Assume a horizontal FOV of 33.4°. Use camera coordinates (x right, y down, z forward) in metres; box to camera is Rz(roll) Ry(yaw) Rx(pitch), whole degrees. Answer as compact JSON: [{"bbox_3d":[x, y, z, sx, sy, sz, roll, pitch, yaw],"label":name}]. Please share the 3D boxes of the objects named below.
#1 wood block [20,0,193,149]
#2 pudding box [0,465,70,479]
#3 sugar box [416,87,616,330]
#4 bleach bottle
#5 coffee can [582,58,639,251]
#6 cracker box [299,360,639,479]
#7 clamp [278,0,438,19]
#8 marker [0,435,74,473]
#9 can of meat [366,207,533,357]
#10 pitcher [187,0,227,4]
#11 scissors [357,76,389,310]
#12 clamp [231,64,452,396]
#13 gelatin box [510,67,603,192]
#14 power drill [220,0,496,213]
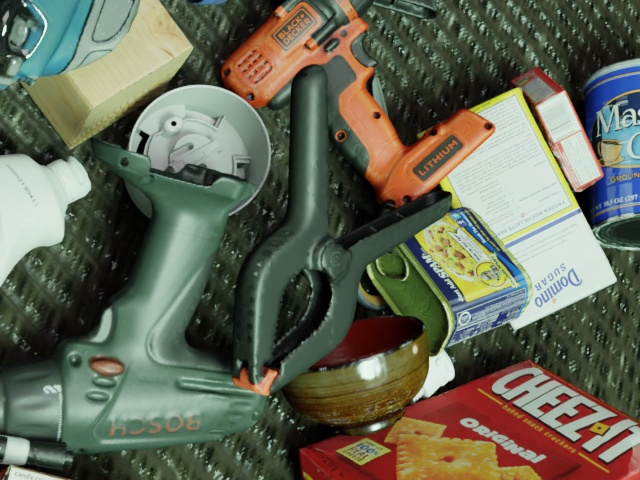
[{"bbox_3d":[-0.195,-0.182,0.752,0.090,0.090,0.206,-37,92,-27],"label":"wood block"},{"bbox_3d":[-0.153,0.174,0.668,0.113,0.090,0.039,17,68,-19],"label":"pudding box"},{"bbox_3d":[0.157,-0.025,0.866,0.093,0.048,0.176,-26,89,5],"label":"sugar box"},{"bbox_3d":[-0.254,0.021,0.685,0.250,0.068,0.102,-34,90,-30],"label":"bleach bottle"},{"bbox_3d":[0.281,-0.072,0.919,0.102,0.103,0.140,9,72,-21],"label":"coffee can"},{"bbox_3d":[0.117,0.169,0.741,0.213,0.164,0.072,-17,115,-26],"label":"cracker box"},{"bbox_3d":[0.003,-0.198,0.872,0.171,0.039,0.120,35,66,-5],"label":"clamp"},{"bbox_3d":[-0.209,0.124,0.643,0.121,0.020,0.020,13,71,-20],"label":"marker"},{"bbox_3d":[0.097,0.027,0.804,0.083,0.057,0.102,-18,56,-28],"label":"can of meat"},{"bbox_3d":[-0.065,-0.287,0.753,0.149,0.243,0.145,38,62,-17],"label":"pitcher"},{"bbox_3d":[0.044,-0.030,0.853,0.096,0.016,0.202,-18,83,-27],"label":"scissors"},{"bbox_3d":[-0.005,0.001,0.708,0.164,0.036,0.210,46,67,-32],"label":"clamp"},{"bbox_3d":[0.197,-0.092,0.891,0.030,0.073,0.089,-28,115,6],"label":"gelatin box"},{"bbox_3d":[0.045,-0.127,0.822,0.184,0.057,0.187,-43,87,-1],"label":"power drill"}]
